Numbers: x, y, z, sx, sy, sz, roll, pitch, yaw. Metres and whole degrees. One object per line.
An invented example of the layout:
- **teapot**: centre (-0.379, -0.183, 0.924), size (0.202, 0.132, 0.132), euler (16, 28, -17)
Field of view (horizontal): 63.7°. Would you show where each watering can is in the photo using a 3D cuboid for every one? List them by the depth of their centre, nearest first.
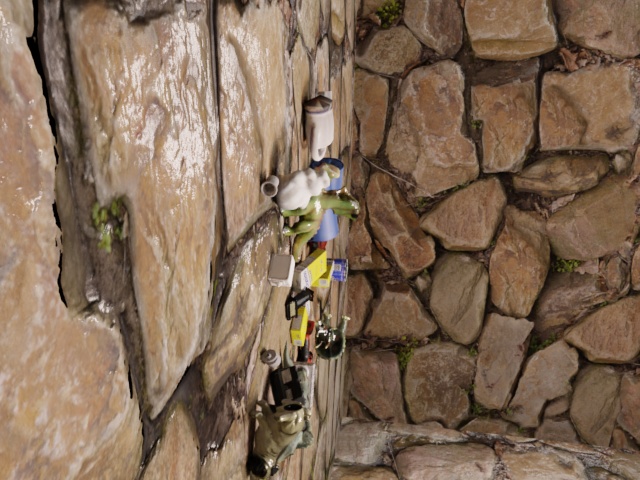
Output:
- **watering can**: centre (0.005, -0.434, 1.929), size (0.355, 0.104, 0.219), euler (-71, 162, -58)

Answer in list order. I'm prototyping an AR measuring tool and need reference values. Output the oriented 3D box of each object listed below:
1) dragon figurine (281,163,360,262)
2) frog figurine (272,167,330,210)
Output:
- **dragon figurine**: centre (0.005, -0.083, 1.642), size (0.125, 0.243, 0.400), euler (-85, 171, -47)
- **frog figurine**: centre (-0.053, -0.144, 1.469), size (0.134, 0.159, 0.126), euler (85, 13, -45)
